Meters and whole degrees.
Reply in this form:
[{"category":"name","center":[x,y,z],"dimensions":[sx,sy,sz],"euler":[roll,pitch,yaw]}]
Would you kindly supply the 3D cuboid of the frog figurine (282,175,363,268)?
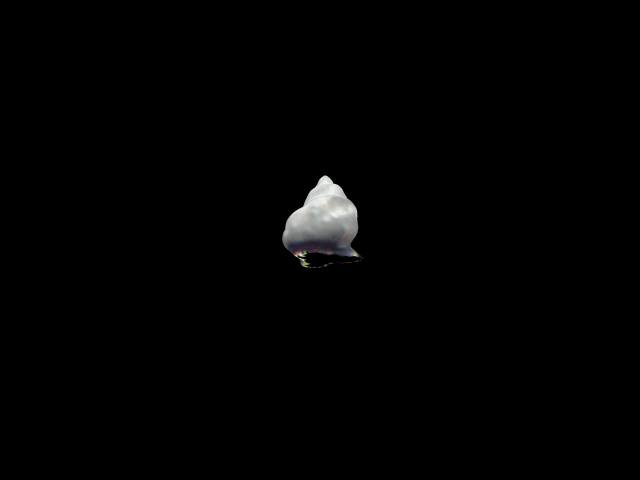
[{"category":"frog figurine","center":[0.003,-0.043,0.850],"dimensions":[0.122,0.162,0.136],"euler":[15,-26,-34]}]
